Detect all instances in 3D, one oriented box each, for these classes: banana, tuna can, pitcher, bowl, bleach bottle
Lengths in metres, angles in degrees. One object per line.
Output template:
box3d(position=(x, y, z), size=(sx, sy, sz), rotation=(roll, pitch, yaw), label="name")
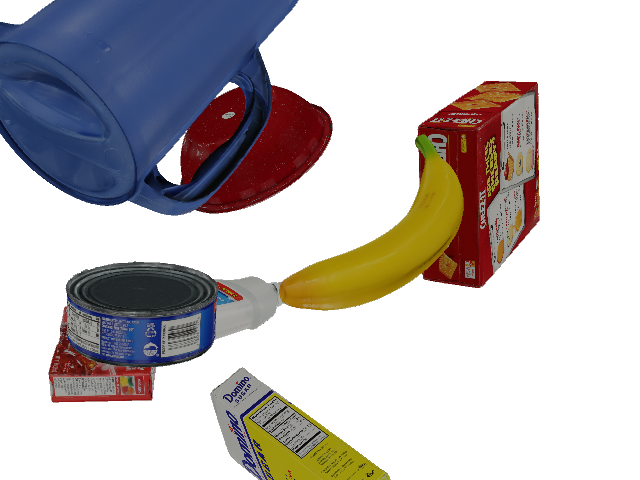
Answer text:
box3d(position=(0.050, -0.002, 0.750), size=(0.070, 0.037, 0.197), rotation=(28, 48, 19), label="banana")
box3d(position=(-0.102, 0.041, 0.610), size=(0.086, 0.034, 0.086), rotation=(3, 17, -1), label="tuna can")
box3d(position=(-0.107, -0.140, 0.763), size=(0.145, 0.149, 0.242), rotation=(14, 49, 32), label="pitcher")
box3d(position=(-0.073, -0.099, 1.005), size=(0.162, 0.055, 0.162), rotation=(-20, 35, 15), label="bowl")
box3d(position=(-0.155, 0.084, 1.279), size=(0.250, 0.068, 0.103), rotation=(-12, 30, -34), label="bleach bottle")

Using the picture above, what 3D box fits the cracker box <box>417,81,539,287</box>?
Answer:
box3d(position=(0.169, -0.066, 1.118), size=(0.072, 0.164, 0.213), rotation=(6, 22, 26), label="cracker box")

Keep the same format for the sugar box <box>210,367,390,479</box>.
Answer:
box3d(position=(-0.015, 0.187, 0.889), size=(0.176, 0.093, 0.048), rotation=(27, 53, 36), label="sugar box")

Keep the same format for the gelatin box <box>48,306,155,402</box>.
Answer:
box3d(position=(-0.160, 0.083, 0.800), size=(0.073, 0.030, 0.089), rotation=(0, 31, -4), label="gelatin box")
